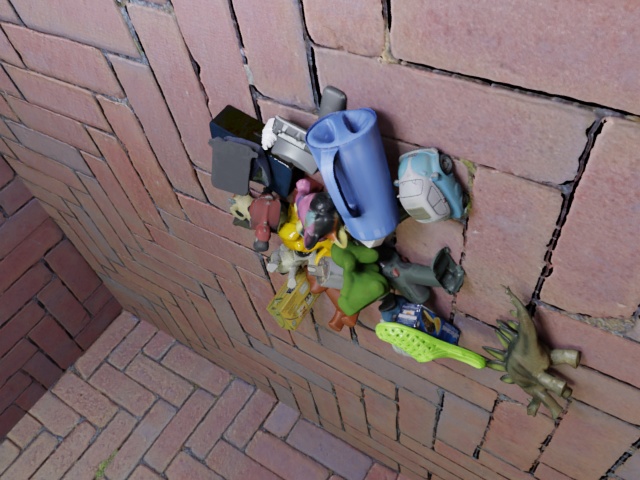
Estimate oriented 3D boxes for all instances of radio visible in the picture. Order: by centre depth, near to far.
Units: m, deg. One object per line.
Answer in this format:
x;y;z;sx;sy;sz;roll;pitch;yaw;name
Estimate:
-0.143;-0.202;1.247;0.230;0.073;0.131;32;152;13;radio

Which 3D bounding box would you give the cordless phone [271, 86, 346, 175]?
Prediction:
-0.022;-0.237;1.072;0.147;0.089;0.184;31;140;14;cordless phone

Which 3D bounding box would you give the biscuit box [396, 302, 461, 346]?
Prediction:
0.276;0.219;1.348;0.063;0.059;0.202;2;157;47;biscuit box

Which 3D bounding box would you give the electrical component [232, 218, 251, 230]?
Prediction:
-0.218;-0.065;1.573;0.078;0.045;0.102;16;163;-24;electrical component

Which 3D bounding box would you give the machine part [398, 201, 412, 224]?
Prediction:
0.133;-0.086;1.143;0.139;0.039;0.084;41;157;-11;machine part

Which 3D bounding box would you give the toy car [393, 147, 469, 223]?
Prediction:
0.199;-0.085;1.001;0.109;0.103;0.161;-2;131;51;toy car

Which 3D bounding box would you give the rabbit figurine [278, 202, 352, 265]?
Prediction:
-0.003;-0.004;1.345;0.173;0.122;0.162;4;134;17;rabbit figurine

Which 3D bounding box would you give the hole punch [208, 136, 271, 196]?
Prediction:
-0.171;-0.167;1.182;0.142;0.092;0.115;21;116;31;hole punch

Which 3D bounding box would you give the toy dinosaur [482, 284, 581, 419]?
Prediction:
0.475;0.272;1.226;0.199;0.105;0.470;21;144;34;toy dinosaur

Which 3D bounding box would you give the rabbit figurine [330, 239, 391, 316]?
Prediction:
0.076;0.071;1.234;0.170;0.121;0.159;58;167;13;rabbit figurine

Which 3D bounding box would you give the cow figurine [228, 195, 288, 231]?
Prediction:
-0.165;-0.075;1.448;0.195;0.085;0.127;11;141;34;cow figurine

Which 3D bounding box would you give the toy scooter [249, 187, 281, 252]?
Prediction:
-0.131;-0.070;1.288;0.075;0.184;0.135;6;122;-9;toy scooter

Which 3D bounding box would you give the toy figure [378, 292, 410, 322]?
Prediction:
0.213;0.193;1.388;0.089;0.082;0.180;5;153;34;toy figure

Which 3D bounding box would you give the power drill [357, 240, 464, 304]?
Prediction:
0.211;0.064;1.235;0.207;0.086;0.231;-11;128;50;power drill

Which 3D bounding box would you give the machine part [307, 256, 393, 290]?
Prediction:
0.079;0.090;1.347;0.243;0.079;0.079;10;161;-24;machine part

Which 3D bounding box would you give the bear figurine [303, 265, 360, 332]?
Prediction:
0.026;0.151;1.529;0.196;0.132;0.120;38;148;-14;bear figurine

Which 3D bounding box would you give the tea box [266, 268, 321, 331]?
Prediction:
-0.074;0.179;1.635;0.068;0.169;0.098;6;137;44;tea box

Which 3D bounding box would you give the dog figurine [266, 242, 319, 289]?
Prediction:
-0.077;0.032;1.523;0.121;0.172;0.191;52;-176;-16;dog figurine

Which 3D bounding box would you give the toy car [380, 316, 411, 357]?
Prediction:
0.235;0.279;1.553;0.074;0.056;0.201;11;142;40;toy car

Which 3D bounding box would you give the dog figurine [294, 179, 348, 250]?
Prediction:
0.002;-0.032;1.147;0.108;0.219;0.191;0;128;-5;dog figurine
